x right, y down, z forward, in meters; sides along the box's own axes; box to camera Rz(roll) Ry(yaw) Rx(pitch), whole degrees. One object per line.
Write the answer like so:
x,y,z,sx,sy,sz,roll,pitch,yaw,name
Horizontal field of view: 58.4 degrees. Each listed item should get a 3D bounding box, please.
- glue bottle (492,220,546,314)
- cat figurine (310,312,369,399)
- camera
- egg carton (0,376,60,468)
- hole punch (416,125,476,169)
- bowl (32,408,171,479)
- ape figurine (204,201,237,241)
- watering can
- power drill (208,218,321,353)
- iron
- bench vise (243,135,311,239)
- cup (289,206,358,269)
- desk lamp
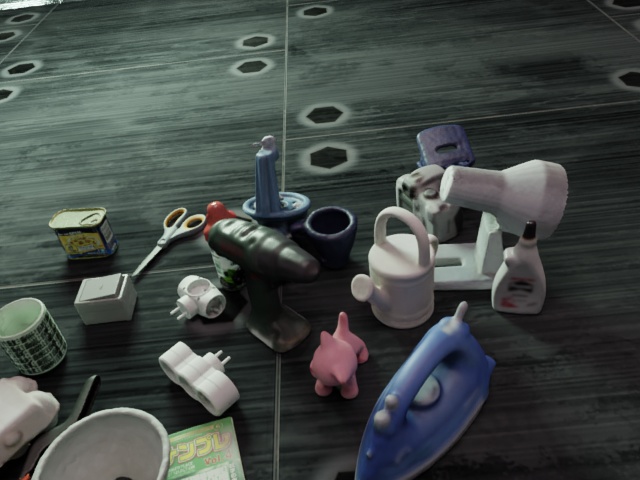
0.300,0.040,0.849,0.078,0.173,0.037,1,41,10,glue bottle
0.024,0.159,0.794,0.067,0.118,0.128,4,41,13,cat figurine
0.228,-0.087,1.068,0.137,0.101,0.142,-22,42,-17,camera
-0.440,0.260,0.783,0.107,0.069,0.150,21,47,30,egg carton
0.260,-0.176,1.177,0.108,0.091,0.101,-12,40,-6,hole punch
-0.259,0.297,0.706,0.167,0.075,0.167,-4,40,4,bowl
-0.187,-0.034,1.077,0.078,0.092,0.076,-31,45,-25,ape figurine
0.120,0.040,0.861,0.100,0.194,0.173,11,43,21,watering can
-0.073,0.064,0.850,0.228,0.209,0.076,29,52,36,power drill
0.122,0.194,0.718,0.118,0.142,0.259,24,49,32,iron
-0.074,-0.052,0.981,0.121,0.220,0.207,-9,40,-1,bench vise
0.009,0.004,0.999,0.117,0.095,0.091,-4,40,4,cup
0.266,-0.026,0.902,0.203,0.214,0.118,-3,40,5,desk lamp
